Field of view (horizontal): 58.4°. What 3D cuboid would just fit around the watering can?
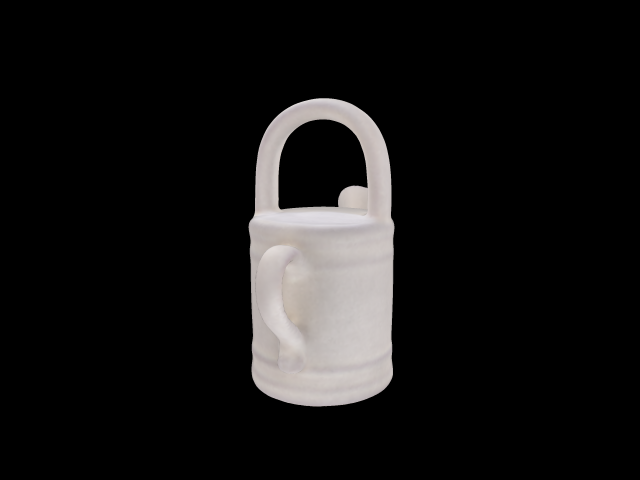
[{"bbox_3d":[0.002,0.001,0.401,0.101,0.194,0.173,0,11,0],"label":"watering can"}]
